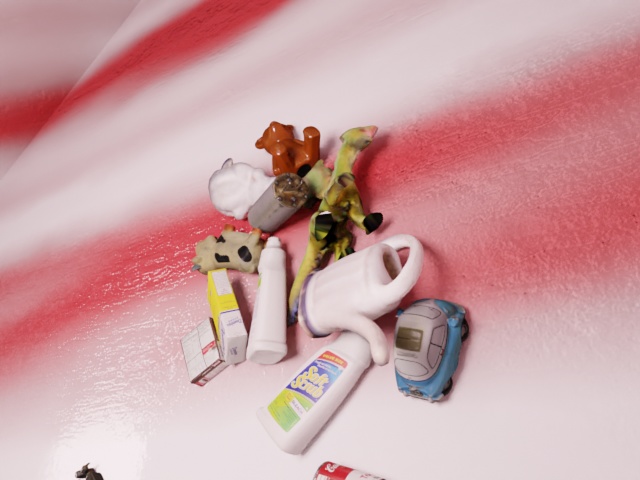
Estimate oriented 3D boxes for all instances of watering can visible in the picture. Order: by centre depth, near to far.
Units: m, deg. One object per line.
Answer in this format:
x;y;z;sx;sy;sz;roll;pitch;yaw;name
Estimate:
0.056;0.096;0.818;0.222;0.103;0.354;-27;16;29;watering can

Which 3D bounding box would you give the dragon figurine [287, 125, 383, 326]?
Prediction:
0.003;-0.052;1.042;0.406;0.121;0.247;-57;27;13;dragon figurine

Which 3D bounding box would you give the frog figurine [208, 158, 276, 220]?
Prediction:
-0.173;-0.109;1.179;0.161;0.123;0.135;23;113;34;frog figurine
